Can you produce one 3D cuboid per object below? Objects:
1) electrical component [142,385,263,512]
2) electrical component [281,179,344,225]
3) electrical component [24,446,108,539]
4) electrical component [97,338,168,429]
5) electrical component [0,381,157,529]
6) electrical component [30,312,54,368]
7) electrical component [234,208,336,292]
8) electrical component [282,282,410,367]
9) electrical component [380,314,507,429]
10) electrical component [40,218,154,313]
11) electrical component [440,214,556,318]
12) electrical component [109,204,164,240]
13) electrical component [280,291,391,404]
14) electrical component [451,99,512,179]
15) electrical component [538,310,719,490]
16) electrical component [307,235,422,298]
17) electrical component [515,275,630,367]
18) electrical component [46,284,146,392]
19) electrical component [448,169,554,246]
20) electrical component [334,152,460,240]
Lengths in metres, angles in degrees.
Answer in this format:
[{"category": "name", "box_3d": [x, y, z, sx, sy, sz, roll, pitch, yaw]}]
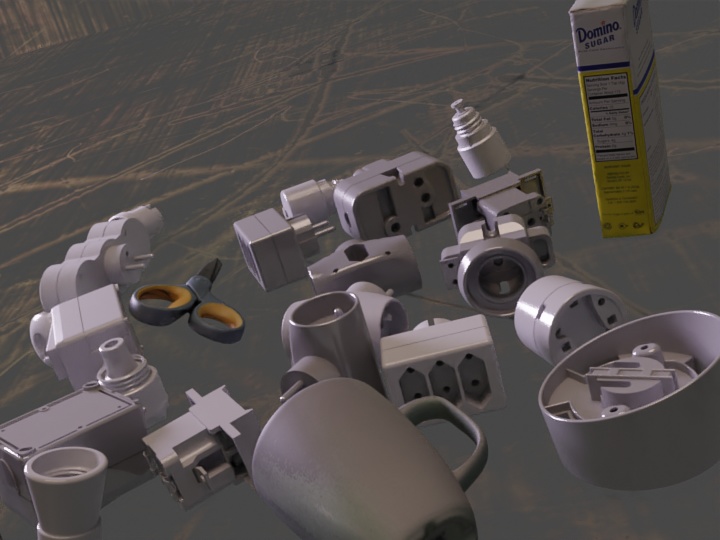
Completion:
[{"category": "electrical component", "box_3d": [-0.092, 0.107, 0.642, 0.064, 0.042, 0.081, -28, 24, -20]}, {"category": "electrical component", "box_3d": [-0.038, -0.065, 0.999, 0.078, 0.040, 0.040, -21, 23, -11]}, {"category": "electrical component", "box_3d": [-0.160, 0.136, 0.592, 0.044, 0.065, 0.044, 1, 15, 0]}, {"category": "electrical component", "box_3d": [-0.158, 0.077, 0.731, 0.043, 0.062, 0.043, -14, 23, 6]}, {"category": "electrical component", "box_3d": [-0.172, 0.114, 0.666, 0.096, 0.061, 0.062, -24, 23, -36]}, {"category": "electrical component", "box_3d": [-0.231, 0.049, 0.871, 0.048, 0.048, 0.062, 6, 25, 43]}, {"category": "electrical component", "box_3d": [-0.059, -0.024, 0.912, 0.077, 0.047, 0.066, -22, 23, -12]}, {"category": "electrical component", "box_3d": [-0.002, 0.034, 0.746, 0.077, 0.043, 0.079, -3, 26, 30]}, {"category": "electrical component", "box_3d": [0.049, 0.054, 0.659, 0.066, 0.047, 0.076, -14, 22, 4]}, {"category": "electrical component", "box_3d": [-0.222, -0.003, 0.970, 0.074, 0.052, 0.138, -8, 25, 20]}, {"category": "electrical component", "box_3d": [0.096, -0.001, 0.742, 0.078, 0.058, 0.057, -13, 20, 9]}, {"category": "electrical component", "box_3d": [-0.225, -0.043, 1.083, 0.040, 0.040, 0.046, -4, 20, 29]}, {"category": "electrical component", "box_3d": [-0.021, 0.065, 0.644, 0.044, 0.077, 0.079, 1, 29, 37]}, {"category": "electrical component", "box_3d": [0.107, -0.120, 0.985, 0.040, 0.078, 0.040, -29, 19, 11]}, {"category": "electrical component", "box_3d": [0.142, 0.064, 0.549, 0.099, 0.064, 0.099, -14, 23, 6]}, {"category": "electrical component", "box_3d": [0.000, 0.000, 0.821, 0.077, 0.043, 0.079, -19, 22, -5]}, {"category": "electrical component", "box_3d": [0.126, 0.032, 0.648, 0.055, 0.055, 0.047, -23, 20, -15]}, {"category": "electrical component", "box_3d": [-0.193, 0.061, 0.792, 0.061, 0.061, 0.096, -22, 23, -10]}, {"category": "electrical component", "box_3d": [0.116, -0.043, 0.843, 0.081, 0.042, 0.064, -22, 25, -11]}, {"category": "electrical component", "box_3d": [0.029, -0.062, 0.929, 0.095, 0.053, 0.059, -23, 24, -14]}]
